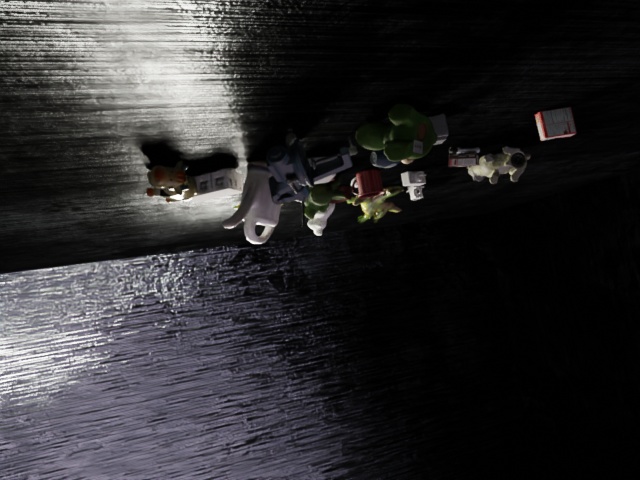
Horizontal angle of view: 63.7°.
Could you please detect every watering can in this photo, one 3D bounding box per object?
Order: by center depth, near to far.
[{"bbox_3d":[-0.165,-0.105,1.354,0.104,0.225,0.346,7,176,11],"label":"watering can"}]

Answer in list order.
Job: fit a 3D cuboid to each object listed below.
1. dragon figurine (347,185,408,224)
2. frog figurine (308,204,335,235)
[{"bbox_3d":[0.275,-0.165,2.197,0.412,0.123,0.239,-7,166,-39],"label":"dragon figurine"},{"bbox_3d":[0.006,-0.102,2.020,0.123,0.160,0.136,-10,174,-3],"label":"frog figurine"}]
